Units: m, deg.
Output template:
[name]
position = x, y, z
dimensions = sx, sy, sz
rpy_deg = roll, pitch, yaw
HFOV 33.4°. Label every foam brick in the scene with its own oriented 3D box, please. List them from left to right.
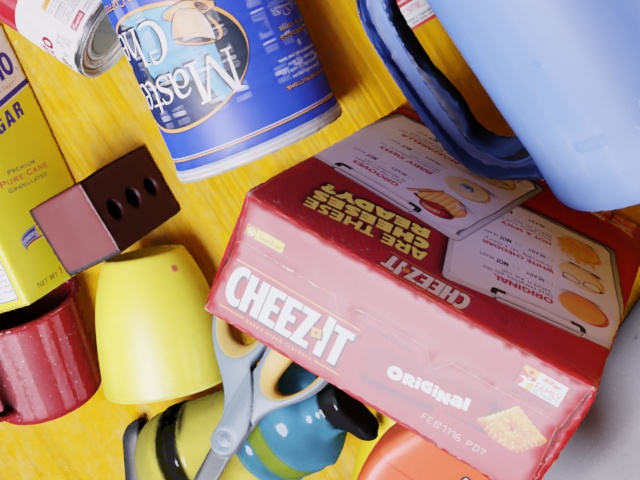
[foam brick]
position = -0.140, -0.019, 0.702
dimensions = 0.051, 0.078, 0.053
rpy_deg = -24, 102, 31

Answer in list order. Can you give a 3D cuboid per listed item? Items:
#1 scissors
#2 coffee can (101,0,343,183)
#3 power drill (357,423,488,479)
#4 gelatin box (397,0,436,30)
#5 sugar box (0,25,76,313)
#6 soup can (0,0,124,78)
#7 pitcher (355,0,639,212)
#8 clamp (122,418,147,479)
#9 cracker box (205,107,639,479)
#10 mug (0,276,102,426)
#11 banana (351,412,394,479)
[scissors]
position = -0.065, 0.105, 0.666
dimensions = 0.202, 0.016, 0.096
rpy_deg = -46, 72, 7
[coffee can]
position = -0.060, -0.117, 0.603
dimensions = 0.103, 0.102, 0.140
rpy_deg = -16, 104, 31
[power drill]
position = 0.053, 0.080, 0.567
dimensions = 0.184, 0.187, 0.057
rpy_deg = 36, 110, -16
[gelatin box]
position = 0.041, -0.156, 0.557
dimensions = 0.073, 0.030, 0.089
rpy_deg = -26, 124, 40
[sugar box]
position = -0.218, -0.049, 0.718
dimensions = 0.048, 0.093, 0.176
rpy_deg = -13, 106, 29
[soup can]
position = -0.167, -0.155, 0.660
dimensions = 0.102, 0.068, 0.069
rpy_deg = 34, 123, 9
[pitcher]
position = 0.088, -0.136, 0.472
dimensions = 0.149, 0.145, 0.242
rpy_deg = -42, 108, -2
[clamp]
position = -0.123, 0.250, 0.804
dimensions = 0.164, 0.036, 0.210
rpy_deg = 38, 100, 12
[cracker box]
position = 0.065, 0.015, 0.531
dimensions = 0.164, 0.213, 0.072
rpy_deg = 29, 116, 12
[mug]
position = -0.211, 0.085, 0.764
dimensions = 0.093, 0.117, 0.081
rpy_deg = -3, 115, 23
[banana]
position = 0.053, 0.182, 0.723
dimensions = 0.069, 0.037, 0.198
rpy_deg = -11, 112, 0
